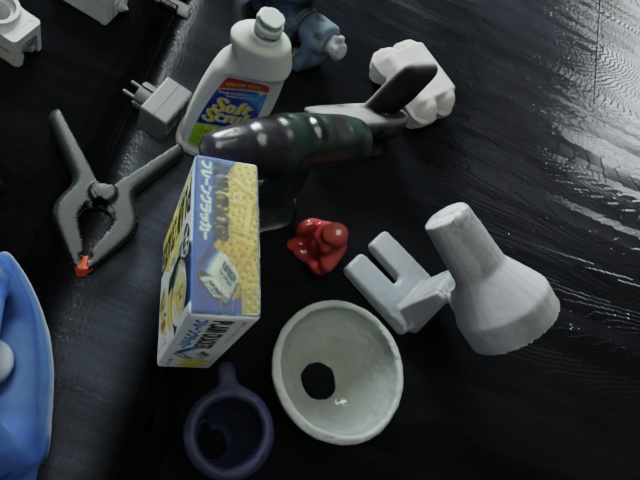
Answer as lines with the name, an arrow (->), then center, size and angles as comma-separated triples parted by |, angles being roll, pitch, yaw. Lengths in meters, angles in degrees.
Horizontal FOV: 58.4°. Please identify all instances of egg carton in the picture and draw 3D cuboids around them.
egg carton -> 0.154, -0.259, 0.949 | 0.107, 0.069, 0.150 | -31, 82, -32

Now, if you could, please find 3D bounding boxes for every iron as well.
iron -> -0.311, 0.108, 0.530 | 0.119, 0.141, 0.258 | 2, 66, -23

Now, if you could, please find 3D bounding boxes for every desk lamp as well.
desk lamp -> 0.162, 0.053, 0.724 | 0.203, 0.213, 0.118 | 46, 57, 1

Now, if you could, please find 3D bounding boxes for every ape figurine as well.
ape figurine -> 0.007, 0.003, 0.750 | 0.076, 0.092, 0.078 | 1, 67, -24

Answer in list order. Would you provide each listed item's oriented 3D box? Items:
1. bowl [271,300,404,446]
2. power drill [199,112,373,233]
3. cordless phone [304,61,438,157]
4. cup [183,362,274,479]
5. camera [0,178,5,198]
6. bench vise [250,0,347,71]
bowl -> 0.012, 0.162, 0.689 | 0.168, 0.074, 0.167 | 10, 63, -20
power drill -> -0.055, -0.081, 0.692 | 0.230, 0.208, 0.075 | -19, 75, -30
cordless phone -> 0.071, -0.199, 0.817 | 0.148, 0.184, 0.094 | -13, 73, -28
cup -> -0.106, 0.195, 0.609 | 0.092, 0.094, 0.117 | 2, 66, -23
camera -> -0.394, -0.035, 0.582 | 0.137, 0.100, 0.143 | -35, 84, -32
bench vise -> -0.013, -0.375, 0.839 | 0.207, 0.219, 0.122 | 40, 57, -2
